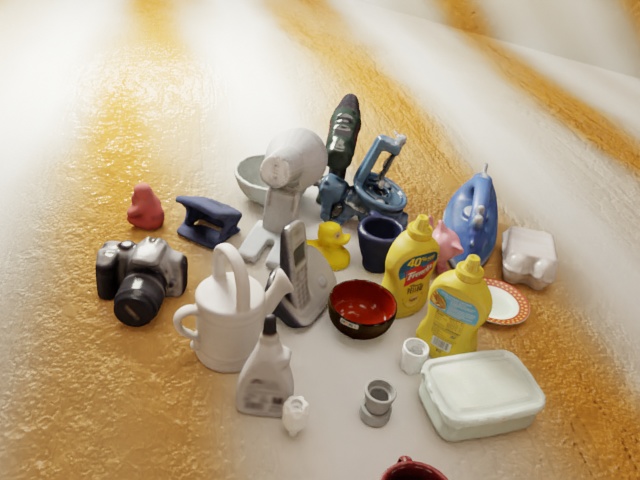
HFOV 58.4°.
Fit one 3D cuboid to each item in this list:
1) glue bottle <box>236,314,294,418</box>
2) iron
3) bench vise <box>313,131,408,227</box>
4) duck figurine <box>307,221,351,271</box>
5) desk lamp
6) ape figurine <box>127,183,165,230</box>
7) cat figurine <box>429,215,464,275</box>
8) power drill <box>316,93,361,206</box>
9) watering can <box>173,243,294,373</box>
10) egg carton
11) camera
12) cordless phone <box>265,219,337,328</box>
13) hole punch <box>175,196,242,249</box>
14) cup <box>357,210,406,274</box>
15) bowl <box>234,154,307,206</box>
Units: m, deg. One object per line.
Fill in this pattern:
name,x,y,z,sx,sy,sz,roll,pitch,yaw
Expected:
glue bottle,-0.068,0.164,0.751,0.078,0.173,0.037,8,35,0
iron,0.316,-0.048,1.163,0.118,0.141,0.258,14,35,8
bench vise,0.087,-0.116,1.143,0.207,0.220,0.121,3,35,-7
duck figurine,0.010,0.004,1.073,0.104,0.086,0.077,9,35,1
desk lamp,-0.067,-0.087,1.074,0.117,0.213,0.203,14,35,8
ape figurine,-0.336,-0.069,1.098,0.076,0.092,0.078,31,41,30
cat figurine,0.223,0.005,1.089,0.067,0.118,0.127,0,35,-11
power drill,0.043,-0.185,1.242,0.075,0.208,0.229,9,35,1
watering can,-0.123,0.087,0.831,0.100,0.194,0.173,29,40,27
egg carton,0.412,0.033,1.132,0.107,0.069,0.150,13,35,7
camera,-0.294,0.063,0.911,0.143,0.101,0.137,7,35,-2
cordless phone,-0.025,0.036,0.932,0.094,0.185,0.148,19,36,16
hole punch,-0.213,-0.051,1.099,0.108,0.091,0.101,22,37,19
cup,0.107,0.007,1.082,0.092,0.095,0.117,-1,36,-13
bowl,-0.102,-0.118,1.233,0.167,0.075,0.167,6,35,-4
